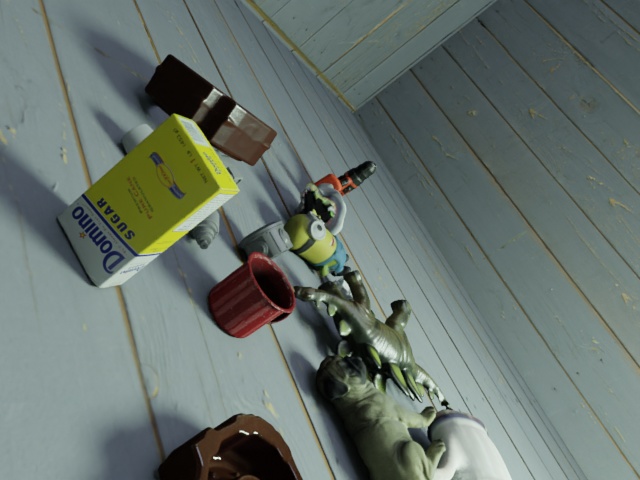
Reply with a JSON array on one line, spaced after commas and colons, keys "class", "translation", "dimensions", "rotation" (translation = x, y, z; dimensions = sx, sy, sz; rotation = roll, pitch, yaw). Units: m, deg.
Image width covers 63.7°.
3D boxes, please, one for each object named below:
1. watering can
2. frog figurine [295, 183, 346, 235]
[{"class": "watering can", "translation": [0.248, 0.388, 0.883], "dimensions": [0.343, 0.103, 0.229], "rotation": [44, 15, -28]}, {"class": "frog figurine", "translation": [0.004, -0.059, 1.163], "dimensions": [0.122, 0.138, 0.159], "rotation": [-1, -2, 11]}]
